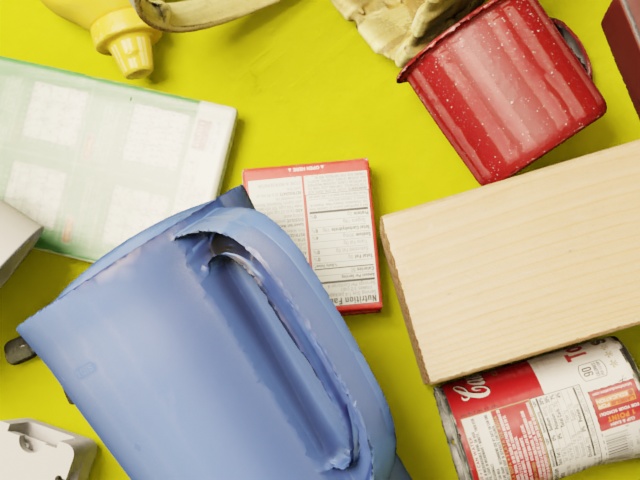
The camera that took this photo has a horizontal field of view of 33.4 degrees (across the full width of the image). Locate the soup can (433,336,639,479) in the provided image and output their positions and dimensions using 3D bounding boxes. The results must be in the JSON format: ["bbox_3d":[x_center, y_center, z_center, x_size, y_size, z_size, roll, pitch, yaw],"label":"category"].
[{"bbox_3d":[0.119,0.097,0.572,0.102,0.068,0.068,-17,82,1],"label":"soup can"}]

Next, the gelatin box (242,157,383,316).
[{"bbox_3d":[-0.004,0.001,0.612,0.073,0.030,0.089,-6,83,2],"label":"gelatin box"}]

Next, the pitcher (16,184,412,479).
[{"bbox_3d":[-0.027,0.100,0.531,0.145,0.149,0.243,-33,93,4],"label":"pitcher"}]

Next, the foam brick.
[{"bbox_3d":[0.199,-0.105,0.600,0.051,0.053,0.078,-20,83,1],"label":"foam brick"}]

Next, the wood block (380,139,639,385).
[{"bbox_3d":[0.142,0.006,0.571,0.206,0.090,0.091,-17,82,1],"label":"wood block"}]

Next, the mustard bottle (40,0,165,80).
[{"bbox_3d":[-0.133,-0.186,0.631,0.096,0.058,0.191,-18,82,1],"label":"mustard bottle"}]

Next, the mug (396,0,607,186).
[{"bbox_3d":[0.110,-0.086,0.593,0.117,0.093,0.081,-31,86,-37],"label":"mug"}]
